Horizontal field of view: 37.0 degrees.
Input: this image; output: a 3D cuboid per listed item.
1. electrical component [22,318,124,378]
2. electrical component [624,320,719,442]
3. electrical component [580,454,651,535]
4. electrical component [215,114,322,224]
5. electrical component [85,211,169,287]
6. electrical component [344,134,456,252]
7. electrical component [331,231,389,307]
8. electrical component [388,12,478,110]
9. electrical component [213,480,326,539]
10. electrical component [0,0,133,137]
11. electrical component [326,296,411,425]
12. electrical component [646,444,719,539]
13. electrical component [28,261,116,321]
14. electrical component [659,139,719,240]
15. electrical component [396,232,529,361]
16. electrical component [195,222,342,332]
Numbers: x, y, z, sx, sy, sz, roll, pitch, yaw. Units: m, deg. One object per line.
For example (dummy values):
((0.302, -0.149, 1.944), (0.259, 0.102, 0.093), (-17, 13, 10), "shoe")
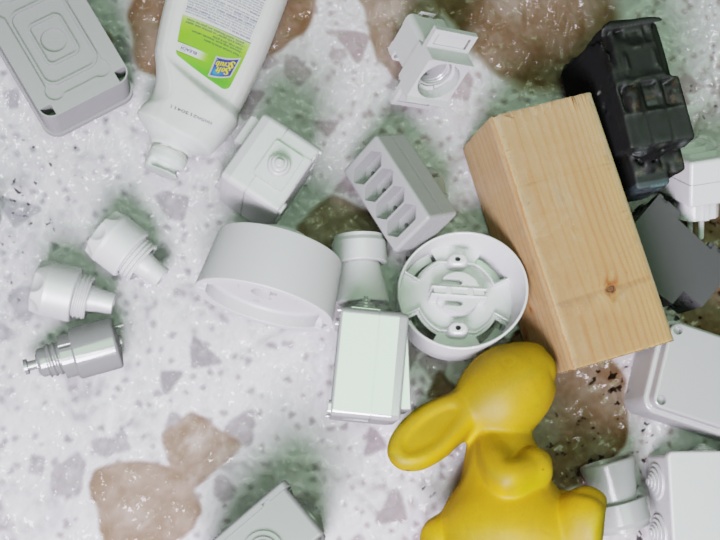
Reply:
((-0.216, 0.063, 0.818), (0.078, 0.040, 0.040), (-15, 83, -11), "electrical component")
((0.285, 0.094, 0.883), (0.113, 0.057, 0.078), (18, 78, -5), "electrical component")
((0.205, 0.180, 0.861), (0.045, 0.045, 0.055), (-13, 82, -11), "electrical component")
((-0.074, -0.077, 0.837), (0.061, 0.096, 0.061), (33, 77, -1), "electrical component")
((-0.178, -0.013, 0.837), (0.062, 0.043, 0.043), (38, 77, -2), "electrical component")
((0.044, -0.065, 0.876), (0.076, 0.047, 0.083), (-11, 63, -48), "electrical component")
((0.000, 0.000, 0.861), (0.045, 0.045, 0.055), (-1, 80, -9), "electrical component")
((0.056, -0.174, 0.887), (0.042, 0.081, 0.063), (2, 50, -32), "electrical component")
((-0.071, 0.206, 0.786), (0.100, 0.099, 0.048), (-39, 75, -13), "electrical component")
((-0.238, -0.171, 0.848), (0.078, 0.057, 0.113), (-30, 86, -13), "electrical component")
((0.010, 0.068, 0.819), (0.061, 0.061, 0.096), (6, 78, -2), "electrical component")
((0.282, 0.191, 0.869), (0.100, 0.048, 0.099), (1, 80, -9), "electrical component")
((-0.220, 0.019, 0.824), (0.062, 0.043, 0.043), (14, 78, -8), "electrical component")
((0.285, -0.065, 0.912), (0.047, 0.065, 0.076), (-9, 110, -10), "electrical component")
((0.078, 0.022, 0.856), (0.099, 0.064, 0.099), (2, 68, -6), "electrical component")
((-0.066, 0.000, 0.822), (0.108, 0.108, 0.060), (17, 72, -6), "electrical component")
